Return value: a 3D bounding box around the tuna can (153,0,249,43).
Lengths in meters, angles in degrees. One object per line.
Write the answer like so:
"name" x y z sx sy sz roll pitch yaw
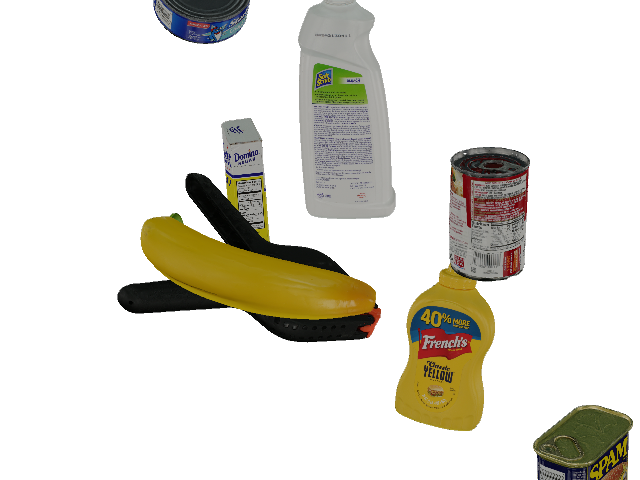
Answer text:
"tuna can" -0.105 -0.216 0.943 0.086 0.086 0.034 0 -31 -13

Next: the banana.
"banana" -0.057 0.015 0.697 0.198 0.037 0.069 22 37 37

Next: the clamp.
"clamp" -0.054 0.037 0.888 0.210 0.036 0.164 27 46 5

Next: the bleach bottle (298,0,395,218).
"bleach bottle" 0.029 -0.145 1.103 0.102 0.251 0.068 -1 31 0

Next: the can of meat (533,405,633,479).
"can of meat" 0.236 0.209 0.957 0.058 0.084 0.101 13 27 40

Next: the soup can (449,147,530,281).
"soup can" 0.148 -0.023 0.939 0.068 0.102 0.068 -2 24 1

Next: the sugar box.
"sugar box" -0.092 -0.053 1.318 0.048 0.176 0.093 -10 24 -8

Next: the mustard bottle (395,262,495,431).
"mustard bottle" 0.142 0.108 1.176 0.096 0.192 0.058 12 14 22
